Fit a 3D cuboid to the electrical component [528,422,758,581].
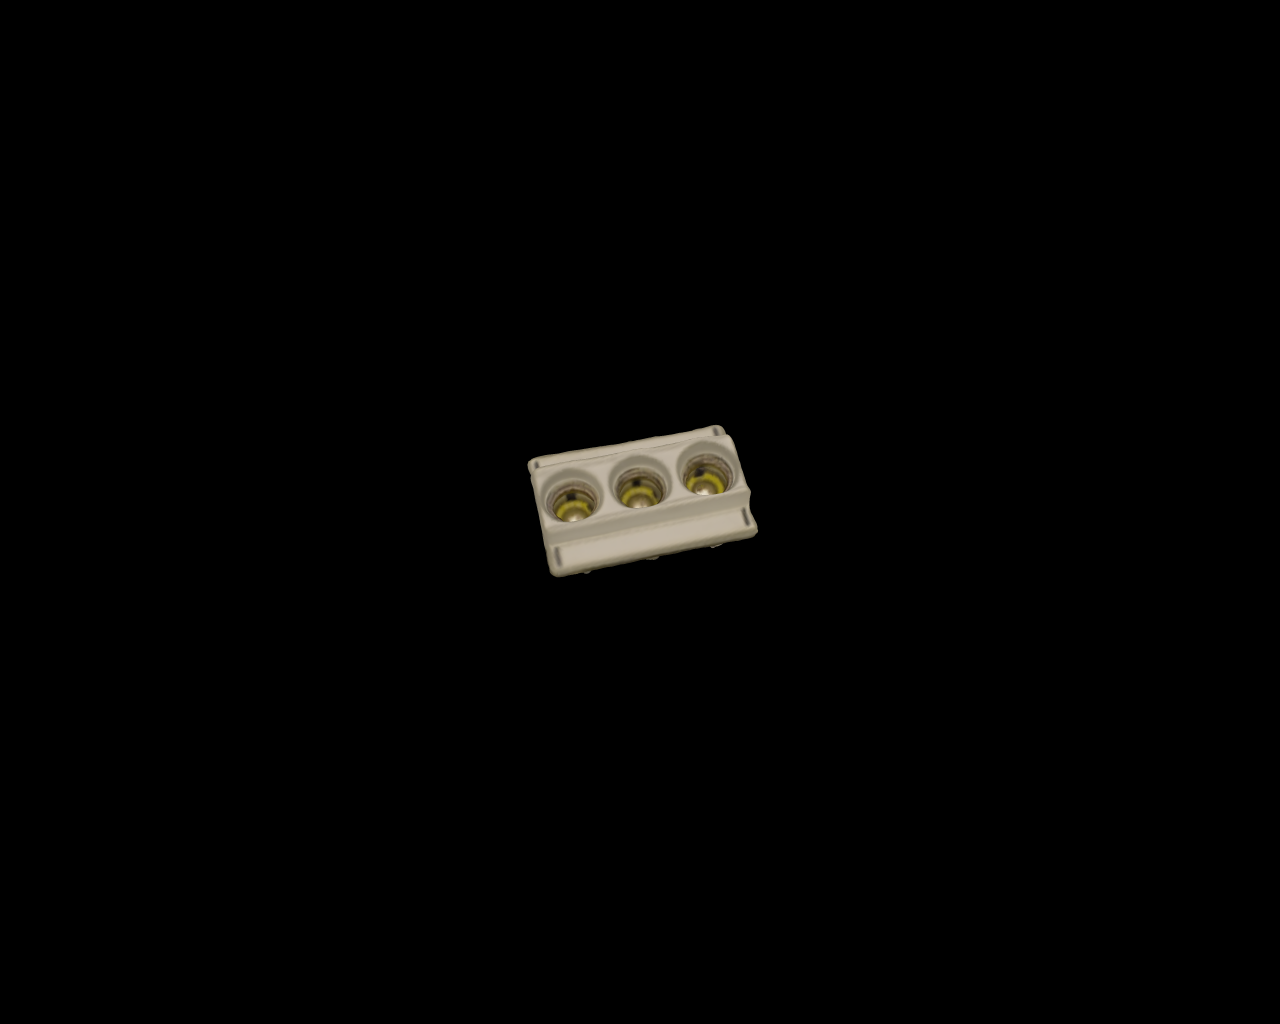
[{"bbox_3d":[0.001,-0.003,0.650,0.121,0.079,0.063,-11,-30,-6],"label":"electrical component"}]
